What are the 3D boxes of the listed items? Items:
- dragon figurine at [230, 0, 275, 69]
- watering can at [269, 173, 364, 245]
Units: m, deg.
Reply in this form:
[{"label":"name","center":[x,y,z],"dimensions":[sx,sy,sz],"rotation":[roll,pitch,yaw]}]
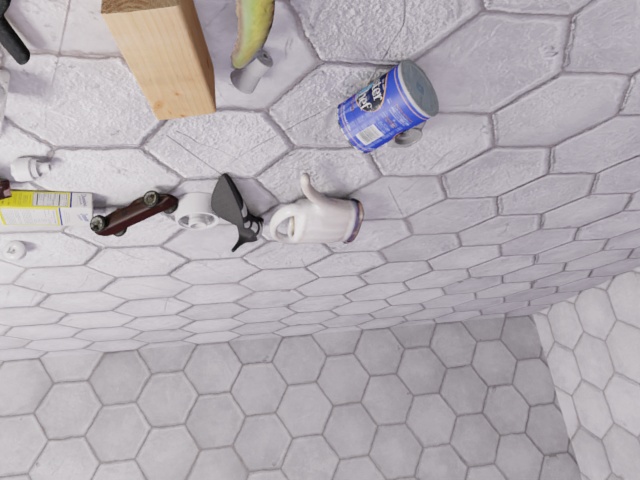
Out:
[{"label":"dragon figurine","center":[-0.077,-0.348,0.525],"dimensions":[0.241,0.125,0.404],"rotation":[25,140,-29]},{"label":"watering can","center":[0.004,-0.062,1.224],"dimensions":[0.224,0.106,0.341],"rotation":[-1,158,-19]}]
